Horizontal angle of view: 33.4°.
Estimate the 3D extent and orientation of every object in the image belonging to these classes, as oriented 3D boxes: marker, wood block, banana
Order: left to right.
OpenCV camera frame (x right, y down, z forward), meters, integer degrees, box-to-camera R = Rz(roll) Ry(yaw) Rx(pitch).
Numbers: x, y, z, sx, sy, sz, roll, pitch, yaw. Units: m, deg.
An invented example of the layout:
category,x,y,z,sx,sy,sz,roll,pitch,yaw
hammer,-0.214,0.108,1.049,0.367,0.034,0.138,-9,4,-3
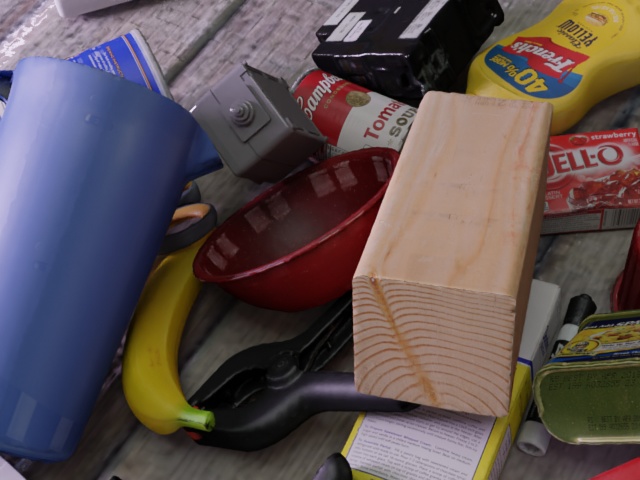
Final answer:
category,x,y,z,sx,sy,sz,roll,pitch,yaw
banana,-0.100,0.065,0.730,0.069,0.037,0.198,-10,40,4
wood block,0.087,-0.001,0.659,0.090,0.091,0.206,8,38,14
marker,0.157,0.086,0.702,0.020,0.020,0.121,17,59,19

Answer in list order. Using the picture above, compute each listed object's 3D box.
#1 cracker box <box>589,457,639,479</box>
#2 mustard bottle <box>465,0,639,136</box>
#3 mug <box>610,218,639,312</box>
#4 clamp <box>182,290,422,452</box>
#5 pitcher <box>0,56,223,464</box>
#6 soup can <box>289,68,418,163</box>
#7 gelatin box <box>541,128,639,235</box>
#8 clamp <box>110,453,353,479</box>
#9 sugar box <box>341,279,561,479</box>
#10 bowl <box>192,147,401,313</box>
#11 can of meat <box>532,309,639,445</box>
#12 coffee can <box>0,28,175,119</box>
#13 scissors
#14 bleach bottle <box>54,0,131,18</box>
category,x,y,z,sx,sy,sz,roll,pitch,yaw
cracker box,0.243,0.188,0.587,0.213,0.072,0.164,-22,56,-9
mustard bottle,0.173,-0.126,0.827,0.191,0.058,0.096,-32,53,-14
mug,0.253,0.024,0.694,0.117,0.081,0.093,5,56,12
clamp,-0.011,0.094,0.682,0.171,0.039,0.120,-32,30,4
pitcher,-0.182,0.010,0.693,0.149,0.144,0.243,9,77,44
soup can,0.028,-0.082,0.809,0.102,0.068,0.068,26,62,23
gelatin box,0.194,-0.043,0.782,0.089,0.030,0.073,-5,54,5
clamp,-0.069,0.225,0.617,0.165,0.036,0.210,-4,61,23
sugar box,0.085,0.097,0.688,0.093,0.048,0.176,15,55,23
bowl,-0.005,0.001,0.730,0.162,0.055,0.162,-27,20,10
can of meat,0.189,0.081,0.638,0.102,0.057,0.083,-11,10,38
coffee can,-0.185,-0.089,0.822,0.140,0.103,0.103,-24,55,-9
scissors,-0.155,0.016,0.769,0.096,0.016,0.201,14,45,46
bleach bottle,-0.127,-0.279,0.976,0.250,0.068,0.102,-16,54,-7
